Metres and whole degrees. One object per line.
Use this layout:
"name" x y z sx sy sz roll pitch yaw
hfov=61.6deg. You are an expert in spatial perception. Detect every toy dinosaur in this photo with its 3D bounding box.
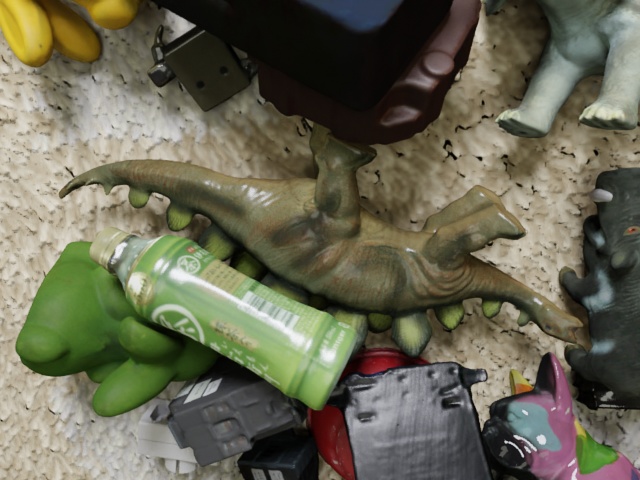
"toy dinosaur" -0.001 -0.001 0.473 0.472 0.105 0.198 25 108 3
"toy dinosaur" 0.278 -0.154 0.408 0.405 0.131 0.192 13 93 -9

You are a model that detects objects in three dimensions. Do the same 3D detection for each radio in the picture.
"radio" -0.027 -0.196 0.356 0.230 0.073 0.131 33 70 15

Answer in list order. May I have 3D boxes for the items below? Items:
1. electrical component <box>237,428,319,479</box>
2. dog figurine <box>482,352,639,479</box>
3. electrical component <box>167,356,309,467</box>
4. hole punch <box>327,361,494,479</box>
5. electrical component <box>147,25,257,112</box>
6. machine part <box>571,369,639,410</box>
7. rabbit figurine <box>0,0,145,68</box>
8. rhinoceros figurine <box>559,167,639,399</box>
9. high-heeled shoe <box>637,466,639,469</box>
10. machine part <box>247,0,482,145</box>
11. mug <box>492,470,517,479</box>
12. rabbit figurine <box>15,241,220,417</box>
"electrical component" -0.040 0.224 0.547 0.075 0.048 0.119 -5 107 28
"dog figurine" 0.246 0.206 0.471 0.192 0.108 0.219 -11 69 -12
"electrical component" -0.074 0.146 0.506 0.134 0.115 0.058 -23 97 13
"hole punch" 0.079 0.169 0.467 0.142 0.092 0.116 -9 69 4
"electrical component" -0.099 -0.163 0.471 0.102 0.045 0.078 -33 128 14
"machine part" 0.317 0.139 0.515 0.139 0.039 0.084 -2 109 3
"rabbit figurine" -0.223 -0.229 0.442 0.173 0.122 0.162 6 114 17
"rhinoceros figurine" 0.254 0.035 0.454 0.073 0.112 0.190 1 86 9
"high-heeled shoe" 0.404 0.249 0.537 0.249 0.145 0.086 -36 56 36
"machine part" 0.031 -0.160 0.407 0.179 0.056 0.179 0 65 0
"mug" 0.207 0.282 0.542 0.107 0.081 0.109 46 106 3
"rabbit figurine" -0.170 0.082 0.493 0.170 0.159 0.121 15 95 -15
